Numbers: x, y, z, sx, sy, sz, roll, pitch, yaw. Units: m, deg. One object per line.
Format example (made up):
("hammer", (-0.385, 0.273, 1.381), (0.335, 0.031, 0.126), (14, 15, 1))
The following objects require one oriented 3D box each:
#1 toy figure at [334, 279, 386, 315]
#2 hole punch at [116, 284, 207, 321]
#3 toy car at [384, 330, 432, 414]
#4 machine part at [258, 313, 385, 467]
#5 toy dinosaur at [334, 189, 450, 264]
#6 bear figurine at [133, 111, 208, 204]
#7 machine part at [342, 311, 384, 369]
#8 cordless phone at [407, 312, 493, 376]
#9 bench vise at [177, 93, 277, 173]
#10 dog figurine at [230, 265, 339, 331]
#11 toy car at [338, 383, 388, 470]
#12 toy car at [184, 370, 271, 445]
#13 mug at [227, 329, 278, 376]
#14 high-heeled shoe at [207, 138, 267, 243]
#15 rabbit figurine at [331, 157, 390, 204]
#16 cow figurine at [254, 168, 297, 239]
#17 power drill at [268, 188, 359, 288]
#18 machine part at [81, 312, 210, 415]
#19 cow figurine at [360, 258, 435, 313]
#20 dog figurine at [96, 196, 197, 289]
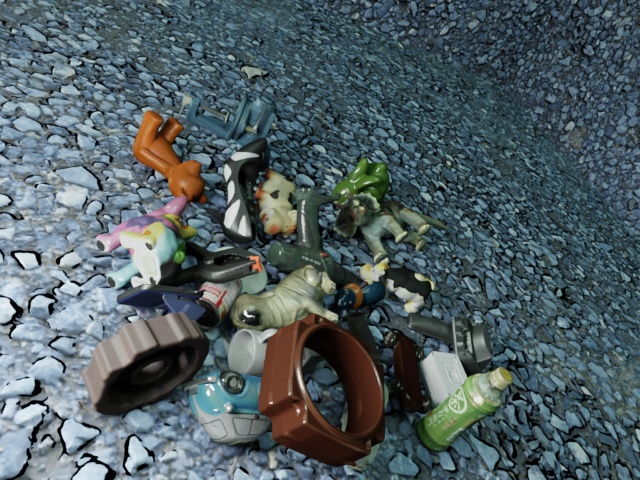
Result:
("toy figure", (0.083, 0.124, 1.186), (0.154, 0.058, 0.064), (-5, 81, -44))
("hole punch", (-0.255, 0.126, 0.866), (0.115, 0.142, 0.092), (9, 64, -43))
("toy car", (0.173, 0.265, 1.092), (0.089, 0.053, 0.202), (29, 28, -14))
("machine part", (0.011, 0.231, 0.844), (0.201, 0.087, 0.201), (33, 39, -25))
("toy dinosaur", (0.182, -0.054, 1.439), (0.404, 0.131, 0.192), (-7, 52, -51))
("bear figurine", (-0.312, -0.172, 1.170), (0.196, 0.132, 0.120), (38, 12, 17))
("machine part", (0.085, 0.208, 1.109), (0.084, 0.039, 0.139), (9, 43, -23))
("cordless phone", (0.288, 0.230, 1.226), (0.184, 0.088, 0.147), (18, 37, -3))
("bench vise", (-0.218, -0.264, 1.275), (0.240, 0.223, 0.129), (22, 41, -15))
("dog figurine", (-0.077, 0.105, 1.019), (0.190, 0.121, 0.172), (17, 33, -26))
("toy car", (0.075, 0.313, 0.959), (0.073, 0.056, 0.202), (31, 35, -4))
("toy car", (-0.130, 0.263, 0.831), (0.161, 0.109, 0.103), (22, 57, -36))
("mug", (-0.090, 0.193, 0.936), (0.107, 0.109, 0.081), (20, 27, -41))
("high-heeled shoe", (-0.148, -0.113, 1.185), (0.145, 0.248, 0.086), (26, -13, 25))
("rabbit figurine", (0.113, -0.142, 1.473), (0.170, 0.159, 0.121), (-27, 76, -35))
("cow figurine", (-0.099, -0.078, 1.269), (0.127, 0.085, 0.195), (21, 36, -8))
("power drill", (-0.002, -0.004, 1.191), (0.232, 0.086, 0.207), (10, 86, -32))
("machine part", (-0.247, 0.175, 0.773), (0.179, 0.179, 0.056), (-7, 50, -43))
("cow figurine", (0.181, 0.095, 1.267), (0.167, 0.098, 0.068), (29, 42, -7))
("dog figurine", (-0.282, -0.006, 0.975), (0.192, 0.108, 0.219), (-2, 25, 28))
